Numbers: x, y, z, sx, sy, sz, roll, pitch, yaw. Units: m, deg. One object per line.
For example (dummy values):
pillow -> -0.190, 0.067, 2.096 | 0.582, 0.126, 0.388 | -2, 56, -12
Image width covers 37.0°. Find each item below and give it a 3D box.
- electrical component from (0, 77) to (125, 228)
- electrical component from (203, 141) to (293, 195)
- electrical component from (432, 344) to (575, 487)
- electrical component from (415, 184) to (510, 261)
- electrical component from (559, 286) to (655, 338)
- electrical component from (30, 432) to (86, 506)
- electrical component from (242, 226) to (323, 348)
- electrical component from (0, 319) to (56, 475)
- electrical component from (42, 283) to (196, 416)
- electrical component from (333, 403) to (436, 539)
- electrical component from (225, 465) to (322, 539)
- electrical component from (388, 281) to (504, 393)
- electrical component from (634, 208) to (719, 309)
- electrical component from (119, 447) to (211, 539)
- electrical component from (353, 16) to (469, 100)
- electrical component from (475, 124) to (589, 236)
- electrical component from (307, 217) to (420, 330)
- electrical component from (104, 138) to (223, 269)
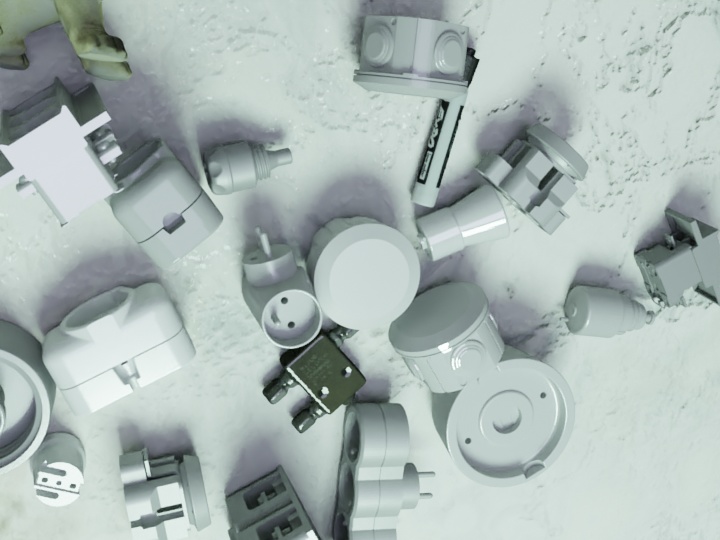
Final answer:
electrical component -> -0.190, -0.076, 0.681 | 0.079, 0.121, 0.063 | -33, 114, -5
electrical component -> -0.078, -0.075, 0.762 | 0.061, 0.035, 0.035 | -14, 109, -15
electrical component -> 0.109, 0.111, 0.858 | 0.108, 0.060, 0.108 | -5, 107, -16
electrical component -> 0.075, -0.033, 0.817 | 0.065, 0.044, 0.044 | -22, 111, -4
electrical component -> 0.204, 0.035, 0.875 | 0.078, 0.040, 0.040 | 6, 104, -18
electrical component -> -0.218, 0.144, 0.777 | 0.040, 0.046, 0.040 | -5, 107, -15
electrical component -> -0.061, 0.007, 0.768 | 0.044, 0.077, 0.079 | -18, 110, -11
electrical component -> -0.265, 0.092, 0.740 | 0.108, 0.060, 0.108 | -5, 107, -15
electrical component -> -0.173, 0.052, 0.760 | 0.095, 0.054, 0.059 | -27, 111, -8
electrical component -> 0.024, 0.172, 0.854 | 0.074, 0.052, 0.138 | 2, 105, -17
electrical component -> -0.038, 0.260, 0.833 | 0.060, 0.105, 0.186 | -28, 111, -7
electrical component -> 0.066, 0.050, 0.818 | 0.080, 0.080, 0.051 | -33, 118, -5
electrical component -> 0.264, -0.004, 0.881 | 0.064, 0.042, 0.081 | -28, 111, -6
electrical component -> -0.144, 0.170, 0.801 | 0.057, 0.058, 0.078 | -11, 109, -10
electrical component -> 0.037, -0.148, 0.752 | 0.080, 0.080, 0.051 | 3, 99, -18
electrical component -> 0.135, -0.073, 0.814 | 0.078, 0.058, 0.057 | 39, 95, -23
electrical component -> 0.000, 0.000, 0.798 | 0.080, 0.051, 0.080 | -5, 107, -15
electrical component -> -0.135, -0.048, 0.719 | 0.054, 0.095, 0.059 | -39, 113, -3
